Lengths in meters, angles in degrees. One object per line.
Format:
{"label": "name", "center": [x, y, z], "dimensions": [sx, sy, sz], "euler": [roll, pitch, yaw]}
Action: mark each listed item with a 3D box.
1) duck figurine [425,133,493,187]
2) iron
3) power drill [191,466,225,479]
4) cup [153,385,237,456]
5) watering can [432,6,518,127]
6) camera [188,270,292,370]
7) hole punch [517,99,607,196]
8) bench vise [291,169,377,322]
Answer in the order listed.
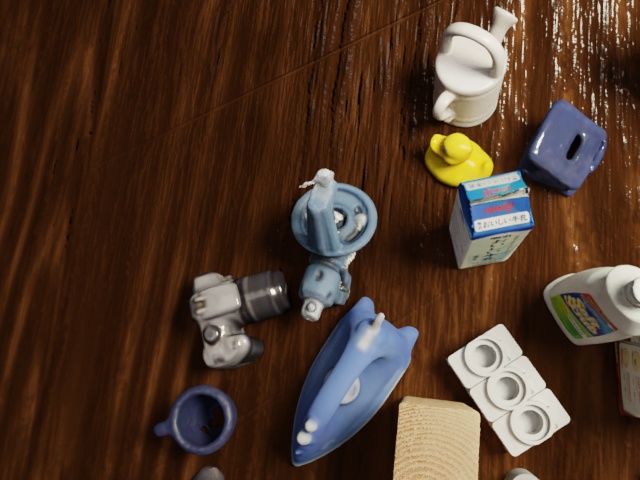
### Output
{"label": "duck figurine", "center": [0.207, -0.126, 0.851], "dimensions": [0.104, 0.086, 0.077], "euler": [25, 82, 14]}
{"label": "iron", "center": [0.026, 0.203, 0.774], "dimensions": [0.118, 0.141, 0.258], "euler": [32, 84, 15]}
{"label": "power drill", "center": [-0.161, 0.380, 0.727], "dimensions": [0.075, 0.208, 0.230], "euler": [26, 82, 15]}
{"label": "cup", "center": [-0.167, 0.257, 0.816], "dimensions": [0.117, 0.095, 0.091], "euler": [-16, 75, 5]}
{"label": "watering can", "center": [0.217, -0.255, 0.824], "dimensions": [0.100, 0.194, 0.173], "euler": [13, 79, 12]}
{"label": "camera", "center": [-0.112, 0.105, 0.841], "dimensions": [0.136, 0.101, 0.143], "euler": [-17, 75, 5]}
{"label": "hole punch", "center": [0.355, -0.133, 0.826], "dimensions": [0.101, 0.091, 0.109], "euler": [28, 83, 15]}
{"label": "bench vise", "center": [0.019, 0.002, 0.782], "dimensions": [0.121, 0.220, 0.207], "euler": [-6, 76, 8]}
